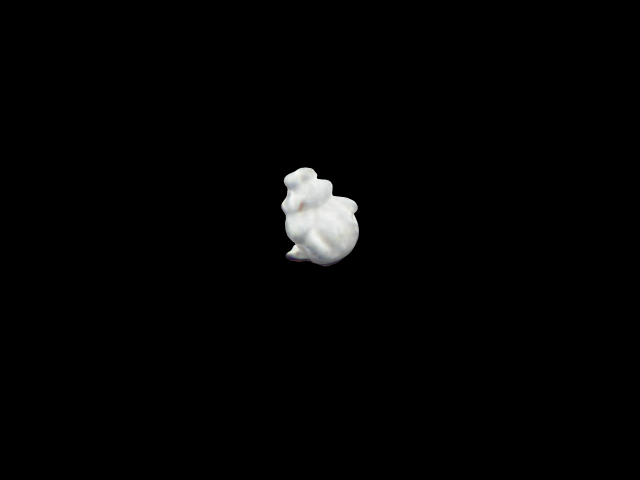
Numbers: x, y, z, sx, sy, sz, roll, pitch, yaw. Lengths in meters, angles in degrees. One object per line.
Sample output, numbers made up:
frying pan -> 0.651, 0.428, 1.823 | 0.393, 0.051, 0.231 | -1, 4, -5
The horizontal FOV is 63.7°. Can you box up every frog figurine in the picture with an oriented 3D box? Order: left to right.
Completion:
frog figurine -> 0.003, -0.043, 0.850 | 0.138, 0.156, 0.124 | -19, 37, -26
